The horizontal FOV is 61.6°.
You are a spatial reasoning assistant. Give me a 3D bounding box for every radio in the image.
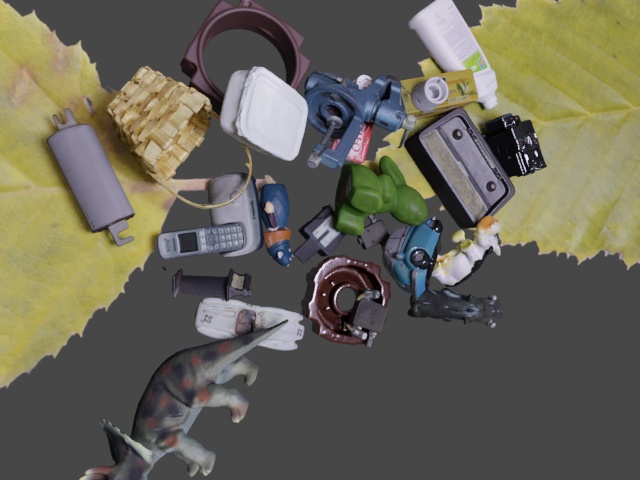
[{"bbox_3d":[0.293,-0.148,1.114,0.131,0.073,0.229,-37,99,-15],"label":"radio"}]

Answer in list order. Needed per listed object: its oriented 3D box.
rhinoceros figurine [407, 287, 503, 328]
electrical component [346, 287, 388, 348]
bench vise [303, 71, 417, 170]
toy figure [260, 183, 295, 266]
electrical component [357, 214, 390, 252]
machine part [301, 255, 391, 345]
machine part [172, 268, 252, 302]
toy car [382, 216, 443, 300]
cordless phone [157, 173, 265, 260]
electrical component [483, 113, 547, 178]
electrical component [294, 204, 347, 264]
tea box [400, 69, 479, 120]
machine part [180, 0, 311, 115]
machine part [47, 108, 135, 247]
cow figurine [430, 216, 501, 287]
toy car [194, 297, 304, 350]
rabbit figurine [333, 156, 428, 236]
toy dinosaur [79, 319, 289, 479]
[{"bbox_3d":[0.268,0.129,1.072,0.190,0.112,0.073,8,82,-9],"label":"rhinoceros figurine"},{"bbox_3d":[0.087,0.141,0.991,0.078,0.045,0.102,27,81,-15],"label":"electrical component"},{"bbox_3d":[0.054,-0.208,0.974,0.224,0.129,0.240,30,59,-3],"label":"bench vise"},{"bbox_3d":[-0.079,-0.027,0.998,0.064,0.058,0.154,0,83,-40],"label":"toy figure"},{"bbox_3d":[0.104,-0.010,1.074,0.063,0.021,0.094,-27,96,-17],"label":"electrical component"},{"bbox_3d":[0.049,0.114,1.032,0.179,0.056,0.179,1,88,-18],"label":"machine part"},{"bbox_3d":[-0.191,0.078,0.955,0.139,0.084,0.039,2,117,-9],"label":"machine part"},{"bbox_3d":[0.172,0.024,1.033,0.103,0.109,0.161,13,58,18],"label":"toy car"},{"bbox_3d":[-0.198,-0.038,0.952,0.184,0.089,0.146,-8,90,-13],"label":"cordless phone"},{"bbox_3d":[0.398,-0.195,1.129,0.058,0.115,0.134,-24,94,-21],"label":"electrical component"},{"bbox_3d":[-0.002,-0.003,1.026,0.075,0.048,0.119,45,76,-10],"label":"electrical component"},{"bbox_3d":[0.220,-0.288,1.088,0.170,0.098,0.068,-16,92,-19],"label":"tea box"},{"bbox_3d":[-0.134,-0.319,0.985,0.201,0.087,0.201,31,79,-12],"label":"machine part"},{"bbox_3d":[-0.382,-0.101,0.898,0.079,0.079,0.243,-26,96,-17],"label":"machine part"},{"bbox_3d":[0.303,0.029,1.077,0.167,0.068,0.098,-39,118,21],"label":"cow figurine"},{"bbox_3d":[-0.125,0.152,0.975,0.202,0.056,0.073,13,83,-16],"label":"toy car"},{"bbox_3d":[0.118,-0.076,1.018,0.170,0.121,0.159,14,42,-15],"label":"rabbit figurine"},{"bbox_3d":[-0.231,0.268,0.898,0.192,0.131,0.405,33,77,-15],"label":"toy dinosaur"}]
